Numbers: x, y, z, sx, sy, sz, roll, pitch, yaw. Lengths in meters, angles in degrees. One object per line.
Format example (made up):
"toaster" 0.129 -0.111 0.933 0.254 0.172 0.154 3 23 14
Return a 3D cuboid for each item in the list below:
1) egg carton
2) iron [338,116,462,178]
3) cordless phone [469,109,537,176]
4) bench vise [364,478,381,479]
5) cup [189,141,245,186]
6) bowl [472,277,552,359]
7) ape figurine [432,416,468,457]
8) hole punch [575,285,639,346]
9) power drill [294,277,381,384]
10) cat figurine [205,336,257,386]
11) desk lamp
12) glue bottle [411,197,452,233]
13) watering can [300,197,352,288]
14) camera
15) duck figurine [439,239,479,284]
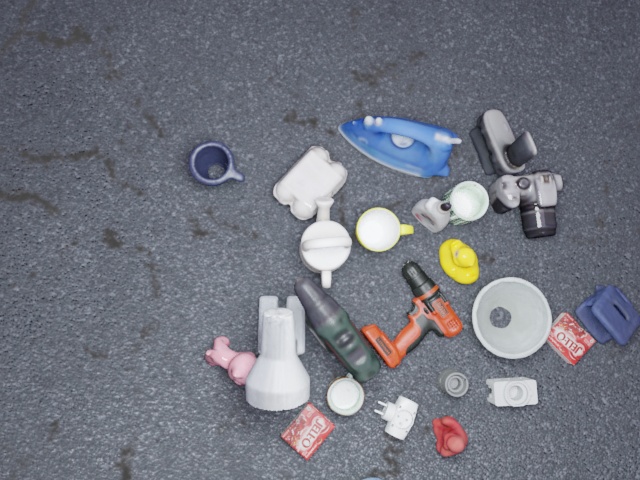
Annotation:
"egg carton" -0.019 -0.120 1.210 0.107 0.069 0.150 41 83 2
"iron" 0.166 -0.218 1.196 0.258 0.141 0.119 15 83 -2
"cordless phone" 0.394 -0.214 1.188 0.094 0.185 0.147 -24 86 -5
"bench vise" 0.061 0.523 1.069 0.207 0.219 0.121 -15 85 -5
"cup" -0.207 -0.145 1.188 0.118 0.095 0.092 25 83 0
"bowl" 0.390 0.163 1.202 0.167 0.074 0.167 0 84 -3
"ape figurine" 0.267 0.404 1.159 0.076 0.092 0.078 28 83 0
"hole punch" 0.615 0.155 1.208 0.101 0.091 0.108 -39 87 -7
"power drill" 0.024 0.170 1.111 0.075 0.208 0.229 -39 87 -6
"cat figurine" -0.169 0.246 1.136 0.128 0.117 0.067 26 83 0
"desk lamp" -0.080 0.207 1.098 0.118 0.213 0.203 0 84 -3
"glue bottle" 0.237 -0.058 1.167 0.078 0.173 0.037 39 83 2
"watering can" 0.008 0.004 1.135 0.101 0.194 0.173 -24 86 -5
"camera" 0.449 -0.073 1.218 0.143 0.100 0.137 -5 84 -4
"duck figurine" 0.301 0.043 1.204 0.077 0.086 0.104 -31 86 -6
